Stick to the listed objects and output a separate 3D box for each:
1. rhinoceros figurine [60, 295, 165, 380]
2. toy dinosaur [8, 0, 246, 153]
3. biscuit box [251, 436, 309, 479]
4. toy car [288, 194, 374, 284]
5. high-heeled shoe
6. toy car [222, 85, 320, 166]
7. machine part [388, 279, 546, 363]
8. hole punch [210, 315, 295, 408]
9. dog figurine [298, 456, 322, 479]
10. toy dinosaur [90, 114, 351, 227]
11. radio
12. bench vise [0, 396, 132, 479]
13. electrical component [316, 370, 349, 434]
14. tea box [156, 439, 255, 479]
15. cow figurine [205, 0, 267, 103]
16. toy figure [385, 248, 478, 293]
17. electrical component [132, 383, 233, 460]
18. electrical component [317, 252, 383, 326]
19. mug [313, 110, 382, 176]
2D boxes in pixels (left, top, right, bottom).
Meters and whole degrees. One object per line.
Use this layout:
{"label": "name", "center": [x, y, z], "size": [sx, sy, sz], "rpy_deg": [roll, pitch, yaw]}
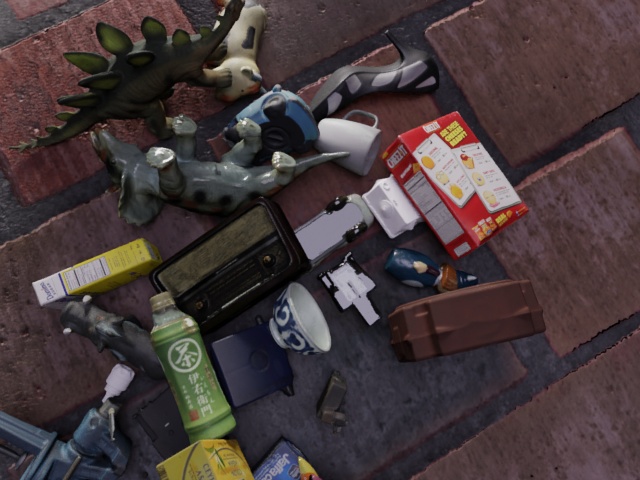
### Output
{"label": "rhinoceros figurine", "center": [-0.307, 0.154, 0.828], "size": [0.190, 0.112, 0.073], "rpy_deg": [31, 81, -5]}
{"label": "toy dinosaur", "center": [-0.307, -0.248, 0.866], "size": [0.471, 0.198, 0.105], "rpy_deg": [-30, 68, 25]}
{"label": "biscuit box", "center": [-0.104, 0.395, 0.812], "size": [0.059, 0.063, 0.202], "rpy_deg": [43, 80, 4]}
{"label": "toy car", "center": [-0.002, -0.003, 0.901], "size": [0.202, 0.056, 0.073], "rpy_deg": [-35, 83, -6]}
{"label": "high-heeled shoe", "center": [0.095, -0.256, 0.965], "size": [0.249, 0.086, 0.145], "rpy_deg": [-42, 115, 8]}
{"label": "toy car", "center": [-0.081, -0.199, 0.914], "size": [0.162, 0.109, 0.103], "rpy_deg": [-19, 44, 25]}
{"label": "machine part", "center": [0.212, 0.123, 0.811], "size": [0.201, 0.201, 0.087], "rpy_deg": [-10, 77, -5]}
{"label": "hole punch", "center": [-0.108, 0.194, 0.842], "size": [0.116, 0.092, 0.142], "rpy_deg": [-22, 77, -10]}
{"label": "dog figurine", "center": [0.053, 0.394, 0.768], "size": [0.191, 0.108, 0.219], "rpy_deg": [-34, 99, -13]}
{"label": "toy dinosaur", "center": [-0.166, -0.095, 0.874], "size": [0.405, 0.192, 0.131], "rpy_deg": [7, 58, -17]}
{"label": "radio", "center": [-0.139, 0.047, 0.847], "size": [0.230, 0.073, 0.131], "rpy_deg": [-34, 82, 10]}
{"label": "bench vise", "center": [-0.408, 0.302, 0.778], "size": [0.240, 0.129, 0.223], "rpy_deg": [34, 98, -14]}
{"label": "electrical component", "center": [0.023, 0.252, 0.832], "size": [0.045, 0.102, 0.078], "rpy_deg": [27, 88, -2]}
{"label": "tea box", "center": [-0.141, 0.323, 0.713], "size": [0.068, 0.169, 0.098], "rpy_deg": [-29, 71, -5]}
{"label": "cow figurine", "center": [-0.144, -0.331, 0.950], "size": [0.127, 0.085, 0.195], "rpy_deg": [13, 77, 6]}
{"label": "toy figure", "center": [0.187, 0.057, 0.895], "size": [0.154, 0.064, 0.057], "rpy_deg": [20, 112, -2]}
{"label": "electrical component", "center": [-0.204, 0.282, 0.834], "size": [0.115, 0.058, 0.134], "rpy_deg": [-44, 83, -8]}
{"label": "electrical component", "center": [0.057, 0.086, 0.889], "size": [0.075, 0.047, 0.119], "rpy_deg": [-38, 83, -9]}
{"label": "mug", "center": [0.048, -0.177, 0.927], "size": [0.107, 0.080, 0.109], "rpy_deg": [21, 84, 11]}
